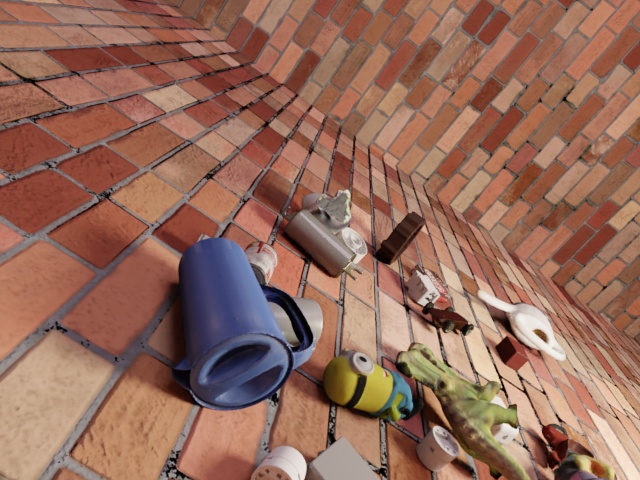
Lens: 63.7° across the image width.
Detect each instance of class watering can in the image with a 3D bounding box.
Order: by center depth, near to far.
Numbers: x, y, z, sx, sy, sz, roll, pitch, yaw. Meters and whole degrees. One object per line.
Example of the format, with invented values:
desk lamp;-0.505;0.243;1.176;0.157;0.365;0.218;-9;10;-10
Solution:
watering can;0.675;0.264;1.731;0.350;0.103;0.226;41;19;11

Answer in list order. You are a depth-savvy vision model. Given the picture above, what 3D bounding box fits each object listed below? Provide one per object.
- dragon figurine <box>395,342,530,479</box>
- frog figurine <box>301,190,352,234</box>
dragon figurine;0.228;0.289;0.909;0.242;0.121;0.413;33;8;-3
frog figurine;0.004;-0.068;1.358;0.140;0.122;0.158;-44;15;-32
